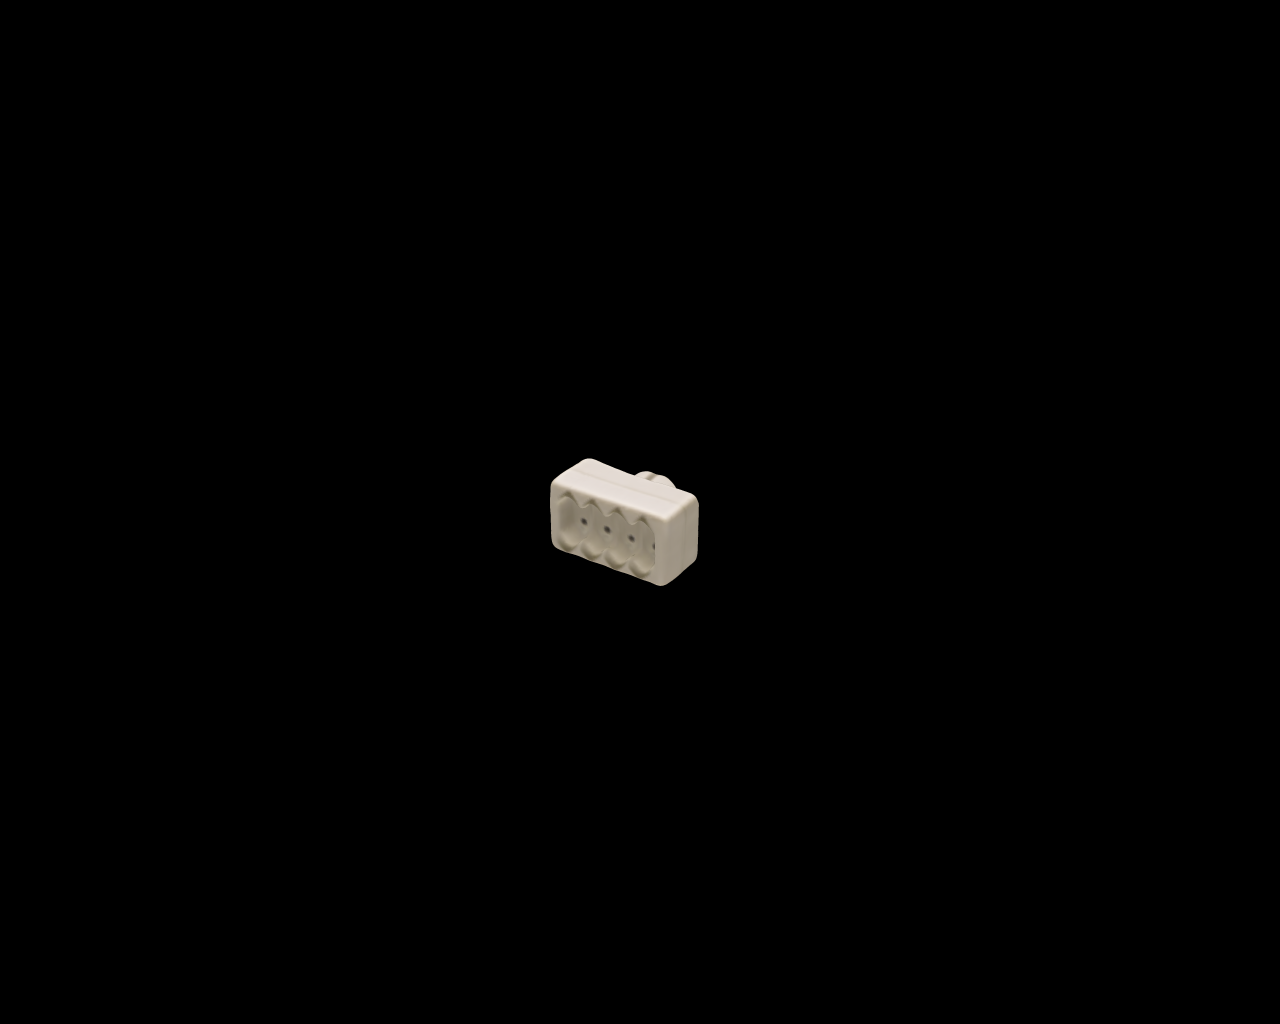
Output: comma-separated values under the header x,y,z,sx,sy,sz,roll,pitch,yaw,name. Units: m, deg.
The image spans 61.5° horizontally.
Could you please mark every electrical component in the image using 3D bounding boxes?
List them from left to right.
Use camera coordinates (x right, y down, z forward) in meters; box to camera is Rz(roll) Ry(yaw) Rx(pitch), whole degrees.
x,y,z,sx,sy,sz,roll,pitch,yaw,name
0.001,-0.003,0.650,0.083,0.047,0.076,20,36,29,electrical component
